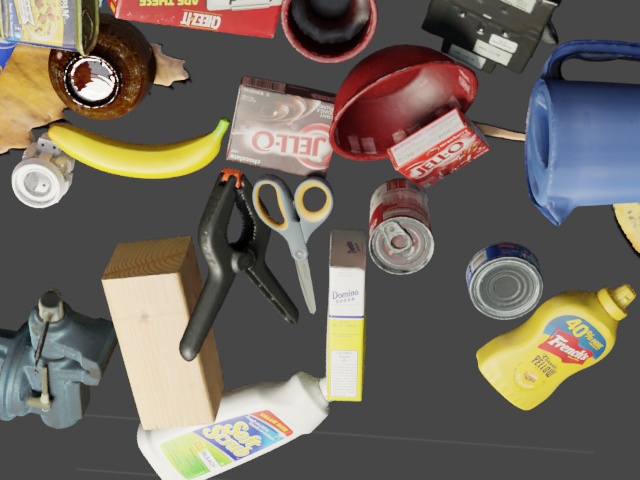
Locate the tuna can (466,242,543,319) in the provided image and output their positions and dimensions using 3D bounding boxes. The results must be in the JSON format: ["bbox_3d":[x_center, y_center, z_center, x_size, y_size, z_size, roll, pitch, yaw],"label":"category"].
[{"bbox_3d":[0.211,0.047,1.217,0.086,0.033,0.086,2,118,3],"label":"tuna can"}]

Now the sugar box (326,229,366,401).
[{"bbox_3d":[0.031,0.085,1.215,0.048,0.093,0.176,3,118,0],"label":"sugar box"}]

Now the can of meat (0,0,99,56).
[{"bbox_3d":[-0.257,-0.231,1.009,0.084,0.057,0.102,8,121,2],"label":"can of meat"}]

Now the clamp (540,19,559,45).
[{"bbox_3d":[0.197,-0.266,1.051,0.171,0.039,0.120,23,122,-2],"label":"clamp"}]

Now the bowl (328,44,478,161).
[{"bbox_3d":[0.076,-0.148,1.084,0.162,0.055,0.162,-18,155,-9],"label":"bowl"}]

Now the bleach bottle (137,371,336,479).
[{"bbox_3d":[-0.092,0.219,1.311,0.251,0.068,0.102,-25,113,13],"label":"bleach bottle"}]

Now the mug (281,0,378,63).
[{"bbox_3d":[0.017,-0.241,1.049,0.093,0.081,0.117,30,116,-12],"label":"mug"}]

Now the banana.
[{"bbox_3d":[-0.193,-0.099,1.160,0.198,0.037,0.069,-3,113,1],"label":"banana"}]

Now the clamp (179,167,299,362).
[{"bbox_3d":[-0.086,0.023,1.196,0.164,0.036,0.210,-8,106,-42],"label":"clamp"}]

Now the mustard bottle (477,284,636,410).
[{"bbox_3d":[0.282,0.113,1.234,0.192,0.058,0.096,-40,110,21],"label":"mustard bottle"}]

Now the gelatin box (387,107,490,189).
[{"bbox_3d":[0.126,-0.095,1.128,0.089,0.030,0.073,-31,152,18],"label":"gelatin box"}]

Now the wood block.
[{"bbox_3d":[-0.178,0.110,1.242,0.091,0.090,0.206,-6,118,7],"label":"wood block"}]

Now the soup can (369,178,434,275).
[{"bbox_3d":[0.087,-0.017,1.152,0.068,0.102,0.068,1,118,2],"label":"soup can"}]

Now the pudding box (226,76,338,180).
[{"bbox_3d":[-0.037,-0.120,1.140,0.113,0.039,0.090,12,118,-3],"label":"pudding box"}]

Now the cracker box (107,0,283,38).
[{"bbox_3d":[-0.102,-0.310,1.000,0.164,0.072,0.214,3,121,-26],"label":"cracker box"}]

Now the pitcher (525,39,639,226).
[{"bbox_3d":[0.335,-0.109,1.084,0.243,0.145,0.149,0,130,-1],"label":"pitcher"}]

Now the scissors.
[{"bbox_3d":[-0.008,0.001,1.195,0.096,0.016,0.201,-17,126,17],"label":"scissors"}]

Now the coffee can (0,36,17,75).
[{"bbox_3d":[-0.379,-0.183,1.091,0.102,0.102,0.140,31,115,-13],"label":"coffee can"}]
